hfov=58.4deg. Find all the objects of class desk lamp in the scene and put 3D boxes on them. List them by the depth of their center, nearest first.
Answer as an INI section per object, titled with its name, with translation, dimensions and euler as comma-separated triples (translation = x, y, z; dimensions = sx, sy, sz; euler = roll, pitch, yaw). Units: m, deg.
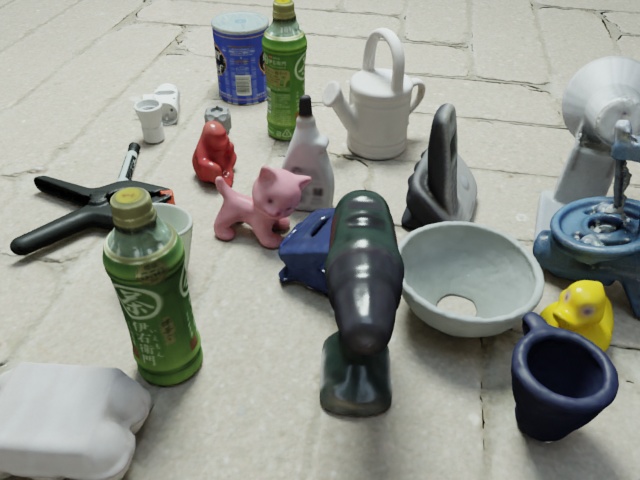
[desk lamp]
translation = 0.369, -0.115, 0.757
dimensions = 0.117, 0.214, 0.203
euler = 14, 42, 15

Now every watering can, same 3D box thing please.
[watering can]
translation = 0.090, -0.230, 0.899
dimensions = 0.100, 0.194, 0.173
euler = 31, 49, 30

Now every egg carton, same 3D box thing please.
[egg carton]
translation = -0.236, 0.168, 0.521
dimensions = 0.150, 0.069, 0.107
euler = 2, 41, 1

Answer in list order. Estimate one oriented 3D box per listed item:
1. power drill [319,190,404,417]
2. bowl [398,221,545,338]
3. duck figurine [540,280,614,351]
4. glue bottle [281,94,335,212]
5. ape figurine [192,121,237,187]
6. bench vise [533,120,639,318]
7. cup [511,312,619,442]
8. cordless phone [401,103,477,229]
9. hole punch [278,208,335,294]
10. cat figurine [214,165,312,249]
[power drill]
translation = 0.039, 0.068, 0.538
dimensions = 0.075, 0.208, 0.229
euler = 2, 41, 1
[bowl]
translation = 0.164, 0.056, 0.659
dimensions = 0.167, 0.075, 0.167
euler = 1, 41, 0
[duck figurine]
translation = 0.285, 0.080, 0.625
dimensions = 0.105, 0.086, 0.077
euler = -24, 47, -27
[glue bottle]
translation = -0.018, -0.117, 0.780
dimensions = 0.078, 0.173, 0.037
euler = 8, 41, 8
[ape figurine]
translation = -0.157, -0.134, 0.858
dimensions = 0.076, 0.092, 0.078
euler = 25, 46, 26
[bench vise]
translation = 0.367, -0.024, 0.646
dimensions = 0.207, 0.220, 0.121
euler = 11, 42, 12
[cup]
translation = 0.216, 0.137, 0.550
dimensions = 0.092, 0.095, 0.117
euler = -6, 41, -9
[cordless phone]
translation = 0.172, -0.107, 0.765
dimensions = 0.094, 0.185, 0.148
euler = 13, 42, 14
[hole punch]
translation = 0.006, 0.003, 0.704
dimensions = 0.100, 0.091, 0.109
euler = 19, 44, 20
[cat figurine]
translation = -0.077, -0.055, 0.749
dimensions = 0.127, 0.118, 0.067
euler = 9, 41, 9
